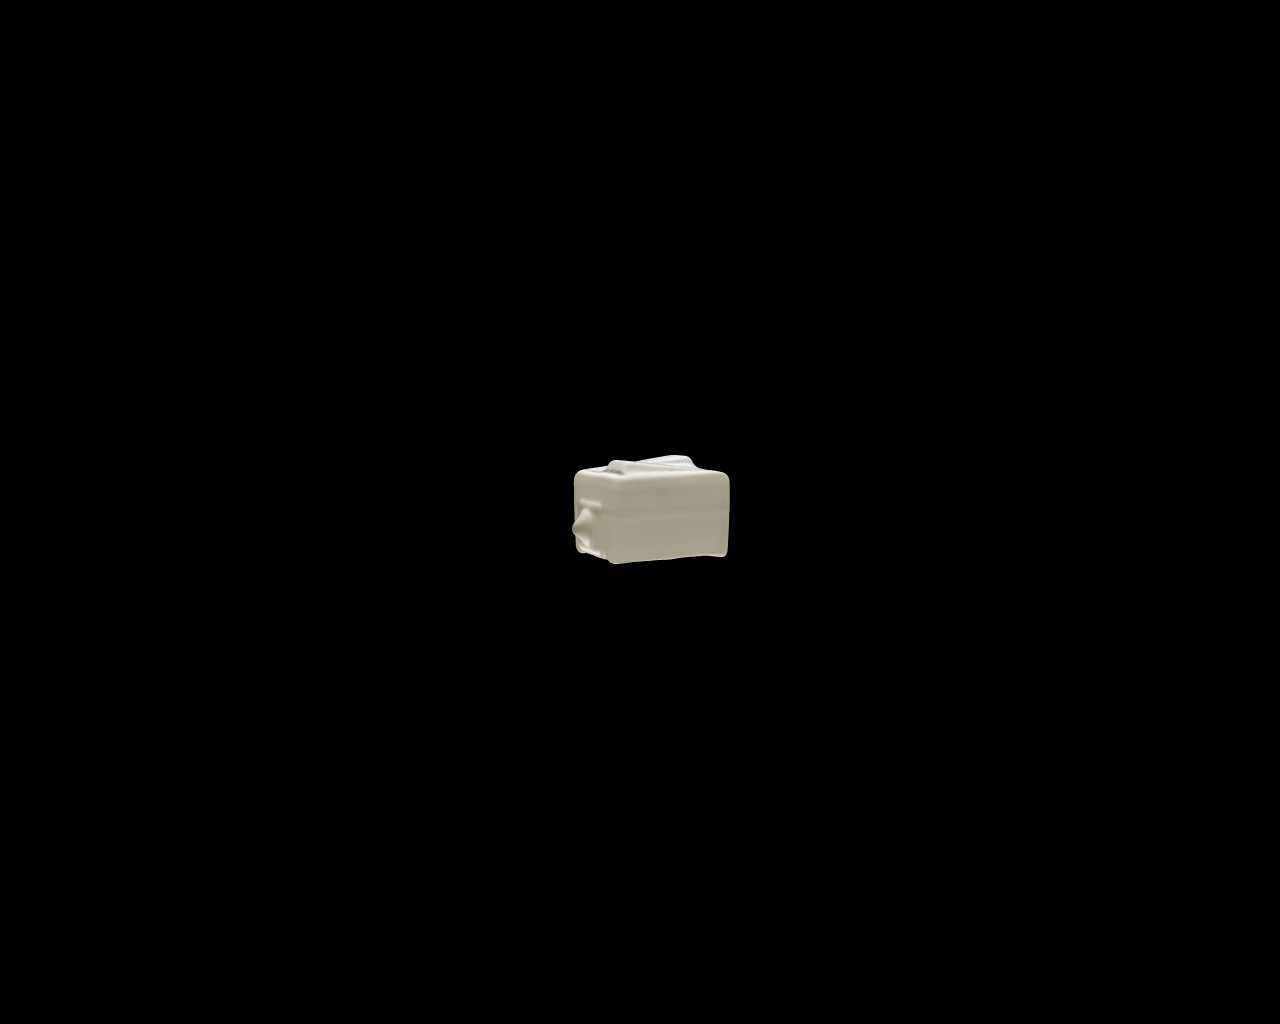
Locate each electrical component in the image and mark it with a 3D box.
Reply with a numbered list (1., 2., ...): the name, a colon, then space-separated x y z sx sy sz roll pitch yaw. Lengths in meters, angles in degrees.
1. electrical component: 0.001 -0.003 0.650 0.096 0.061 0.062 -3 8 -26
